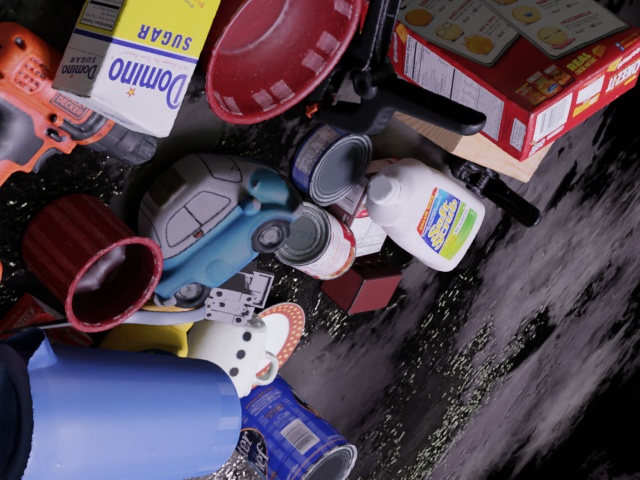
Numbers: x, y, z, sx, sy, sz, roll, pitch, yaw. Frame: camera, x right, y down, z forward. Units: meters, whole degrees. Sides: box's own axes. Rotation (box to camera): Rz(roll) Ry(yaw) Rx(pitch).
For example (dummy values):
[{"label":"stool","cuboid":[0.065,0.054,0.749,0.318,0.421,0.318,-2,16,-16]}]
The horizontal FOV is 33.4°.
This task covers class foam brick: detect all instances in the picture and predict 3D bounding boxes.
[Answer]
[{"label":"foam brick","cuboid":[0.049,0.049,1.257,0.078,0.053,0.051,-7,129,-51]}]

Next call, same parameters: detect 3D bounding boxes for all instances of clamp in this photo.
[{"label":"clamp","cuboid":[0.184,-0.073,1.245,0.120,0.171,0.039,38,96,-20]},{"label":"clamp","cuboid":[0.055,-0.138,0.944,0.036,0.164,0.210,-27,177,-33]}]

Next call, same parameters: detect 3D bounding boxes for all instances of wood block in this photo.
[{"label":"wood block","cuboid":[0.181,-0.137,1.188,0.205,0.091,0.090,11,113,-57]}]

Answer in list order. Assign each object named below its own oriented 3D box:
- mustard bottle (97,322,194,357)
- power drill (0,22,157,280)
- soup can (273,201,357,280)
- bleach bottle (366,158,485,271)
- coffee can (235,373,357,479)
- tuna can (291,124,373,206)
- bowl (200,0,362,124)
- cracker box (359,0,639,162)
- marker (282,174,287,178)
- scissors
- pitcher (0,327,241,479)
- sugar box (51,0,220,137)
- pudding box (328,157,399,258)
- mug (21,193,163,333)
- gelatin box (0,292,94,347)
[{"label":"mustard bottle","cuboid":[-0.182,0.125,1.027,0.191,0.058,0.096,-53,146,4]},{"label":"power drill","cuboid":[-0.220,-0.048,0.784,0.187,0.057,0.184,-53,146,0]},{"label":"soup can","cuboid":[-0.007,0.001,1.094,0.068,0.068,0.102,-52,162,3]},{"label":"bleach bottle","cuboid":[0.104,-0.029,1.152,0.102,0.068,0.250,-60,156,6]},{"label":"coffee can","cuboid":[-0.041,0.236,1.258,0.102,0.140,0.103,-34,146,-27]},{"label":"tuna can","cuboid":[0.011,-0.079,1.082,0.086,0.034,0.086,-34,146,-27]},{"label":"bowl","cuboid":[-0.043,-0.174,0.870,0.162,0.055,0.162,-34,153,-20]},{"label":"cracker box","cuboid":[0.166,-0.184,0.990,0.164,0.214,0.072,-34,148,-26]},{"label":"marker","cuboid":[-0.063,-0.013,1.070,0.020,0.020,0.121,-1,125,-53]},{"label":"scissors","cuboid":[-0.195,0.061,0.931,0.201,0.096,0.016,-1,103,-37]},{"label":"pitcher","cuboid":[-0.189,0.162,0.907,0.149,0.145,0.242,-24,159,36]},{"label":"sugar box","cuboid":[-0.115,-0.168,0.749,0.093,0.048,0.176,25,82,-60]},{"label":"pudding box","cuboid":[0.049,-0.033,1.180,0.089,0.039,0.114,-14,137,-50]},{"label":"mug","cuboid":[-0.185,0.019,0.880,0.093,0.082,0.117,-48,150,-4]},{"label":"gelatin box","cuboid":[-0.250,0.095,0.929,0.073,0.030,0.089,-47,150,-5]}]
